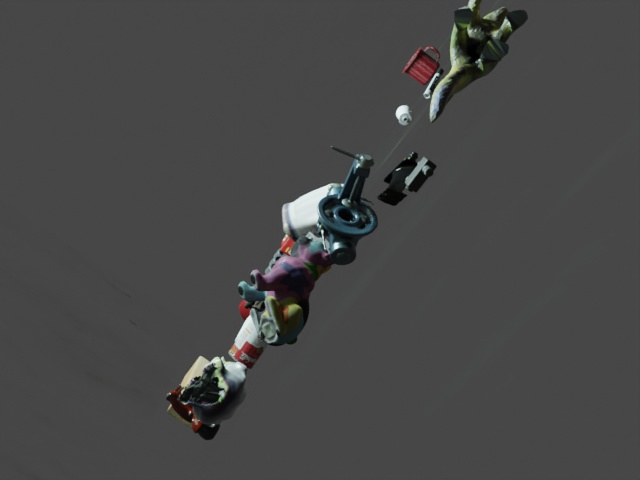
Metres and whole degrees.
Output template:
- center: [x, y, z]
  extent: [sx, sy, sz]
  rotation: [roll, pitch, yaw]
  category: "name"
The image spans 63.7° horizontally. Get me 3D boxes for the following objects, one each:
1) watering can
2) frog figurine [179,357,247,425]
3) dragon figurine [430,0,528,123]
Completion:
- center: [0.004, -0.066, 1.313]
  extent: [0.223, 0.103, 0.353]
  rotation: [-24, 17, 11]
  category: "watering can"
- center: [-0.202, 0.327, 1.104]
  extent: [0.139, 0.123, 0.157]
  rotation: [-65, -27, -13]
  category: "frog figurine"
- center: [0.284, -0.336, 1.015]
  extent: [0.415, 0.123, 0.239]
  rotation: [-55, -10, -17]
  category: "dragon figurine"
